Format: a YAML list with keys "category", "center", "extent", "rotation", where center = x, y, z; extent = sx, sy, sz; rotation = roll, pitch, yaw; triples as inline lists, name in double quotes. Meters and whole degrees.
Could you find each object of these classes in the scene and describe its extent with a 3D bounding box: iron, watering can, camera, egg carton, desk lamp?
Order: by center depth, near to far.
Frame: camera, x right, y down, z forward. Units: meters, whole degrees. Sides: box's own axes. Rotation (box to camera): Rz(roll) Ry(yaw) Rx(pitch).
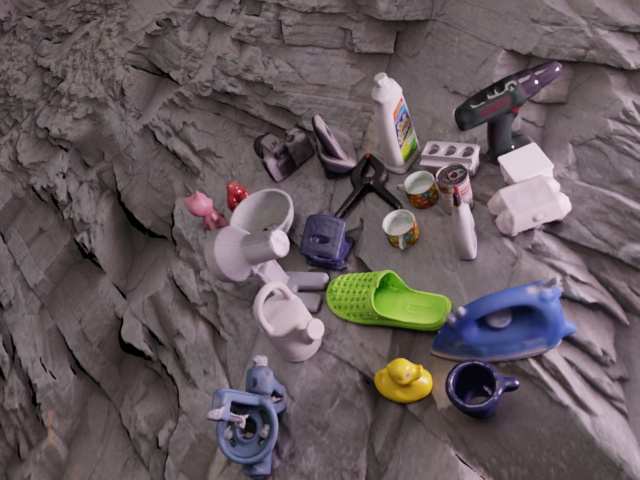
- category: "iron"
  center: [0.308, 0.138, 1.013]
  extent: [0.258, 0.142, 0.118]
  rotation: [-17, 48, 10]
- category: "watering can"
  center: [-0.066, 0.155, 1.131]
  extent: [0.172, 0.195, 0.101]
  rotation: [-3, 52, 22]
- category: "egg carton"
  center: [0.429, -0.069, 1.179]
  extent: [0.150, 0.070, 0.107]
  rotation: [-21, 47, 7]
- category: "desk lamp"
  center: [-0.114, 0.054, 1.223]
  extent: [0.202, 0.214, 0.118]
  rotation: [-1, 53, 24]
- category: "camera"
  center: [-0.114, -0.253, 1.554]
  extent: [0.143, 0.101, 0.136]
  rotation: [-41, 48, -11]

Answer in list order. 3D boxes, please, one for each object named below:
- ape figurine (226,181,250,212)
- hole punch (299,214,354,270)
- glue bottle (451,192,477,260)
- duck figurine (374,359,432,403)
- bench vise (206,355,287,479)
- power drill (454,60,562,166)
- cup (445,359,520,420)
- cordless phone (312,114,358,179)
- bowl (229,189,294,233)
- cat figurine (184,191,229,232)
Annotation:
- category: "ape figurine"
  center: [-0.213, -0.114, 1.490]
  extent: [0.076, 0.092, 0.078]
  rotation: [-3, 52, 22]
- category: "hole punch"
  center: [0.012, 0.005, 1.291]
  extent: [0.108, 0.091, 0.101]
  rotation: [9, 57, 30]
- category: "glue bottle"
  center: [0.285, -0.037, 1.146]
  extent: [0.037, 0.174, 0.078]
  rotation: [-2, 52, 23]
- category: "duck figurine"
  center: [0.145, 0.245, 1.036]
  extent: [0.104, 0.086, 0.077]
  rotation: [-5, 51, 21]
- category: "bench vise"
  center: [-0.143, 0.299, 1.030]
  extent: [0.121, 0.220, 0.207]
  rotation: [-22, 47, 7]
- category: "power drill"
  center: [0.416, -0.270, 1.255]
  extent: [0.229, 0.209, 0.075]
  rotation: [-19, 47, 9]
- category: "cup"
  center: [0.276, 0.258, 0.960]
  extent: [0.117, 0.095, 0.091]
  rotation: [-11, 49, 16]
- category: "cordless phone"
  center: [0.023, -0.261, 1.441]
  extent: [0.094, 0.185, 0.147]
  rotation: [-21, 47, 7]
- category: "bowl"
  center: [-0.133, -0.043, 1.406]
  extent: [0.167, 0.075, 0.167]
  rotation: [-12, 49, 15]
- category: "cat figurine"
  center: [-0.293, -0.074, 1.474]
  extent: [0.067, 0.118, 0.127]
  rotation: [-41, 48, -11]
